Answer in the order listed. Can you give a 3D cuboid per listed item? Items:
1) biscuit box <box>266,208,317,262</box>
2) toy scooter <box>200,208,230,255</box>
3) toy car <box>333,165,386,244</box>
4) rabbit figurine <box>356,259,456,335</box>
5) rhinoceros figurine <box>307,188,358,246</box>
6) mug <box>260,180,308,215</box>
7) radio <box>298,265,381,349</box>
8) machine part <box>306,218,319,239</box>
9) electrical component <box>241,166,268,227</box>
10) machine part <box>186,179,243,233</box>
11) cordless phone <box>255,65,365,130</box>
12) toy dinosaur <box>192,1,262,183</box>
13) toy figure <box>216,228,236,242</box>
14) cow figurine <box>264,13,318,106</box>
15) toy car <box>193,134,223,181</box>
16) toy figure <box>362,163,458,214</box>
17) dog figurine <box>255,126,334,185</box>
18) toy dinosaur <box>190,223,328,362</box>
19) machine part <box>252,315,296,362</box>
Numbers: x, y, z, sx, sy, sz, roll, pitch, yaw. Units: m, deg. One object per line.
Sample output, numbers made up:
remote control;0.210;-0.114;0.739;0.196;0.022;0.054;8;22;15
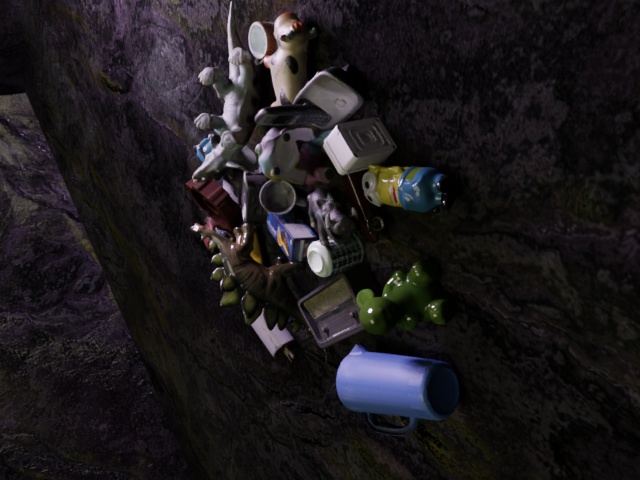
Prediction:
biscuit box;-0.070;-0.021;1.242;0.203;0.059;0.062;-130;41;-57
toy scooter;-0.317;-0.052;1.608;0.135;0.075;0.183;46;135;31
toy car;0.080;-0.091;1.056;0.089;0.053;0.202;153;95;-76
rabbit figurine;0.132;0.116;0.987;0.159;0.170;0.121;-15;93;55
rhinoceros figurine;0.028;-0.050;1.089;0.190;0.073;0.112;-124;27;-62
mug;-0.080;-0.103;1.246;0.107;0.110;0.080;-93;13;-79
radio;0.048;0.155;1.207;0.229;0.073;0.131;-40;73;55
machine part;-0.003;-0.004;1.233;0.084;0.039;0.138;38;133;26
electrical component;-0.164;-0.103;1.353;0.115;0.058;0.134;-107;22;-50
machine part;-0.278;-0.100;1.439;0.179;0.056;0.179;40;163;15
cordless phone;-0.024;-0.260;1.005;0.146;0.184;0.088;-29;78;56
toy dinosaur;-0.192;-0.315;1.250;0.131;0.192;0.404;16;95;13
toy figure;-0.263;0.008;1.523;0.154;0.064;0.057;60;-144;-77
cow figurine;-0.057;-0.358;1.092;0.127;0.085;0.194;17;117;56
toy car;-0.261;-0.226;1.416;0.109;0.103;0.162;56;180;-10
toy figure;0.155;-0.091;0.937;0.180;0.089;0.082;9;101;42
dog figurine;-0.066;-0.168;1.091;0.219;0.191;0.108;13;103;61
toy dinosaur;-0.135;0.117;1.334;0.471;0.198;0.105;36;157;-8
machine part;-0.144;0.246;1.514;0.243;0.079;0.079;48;140;27
